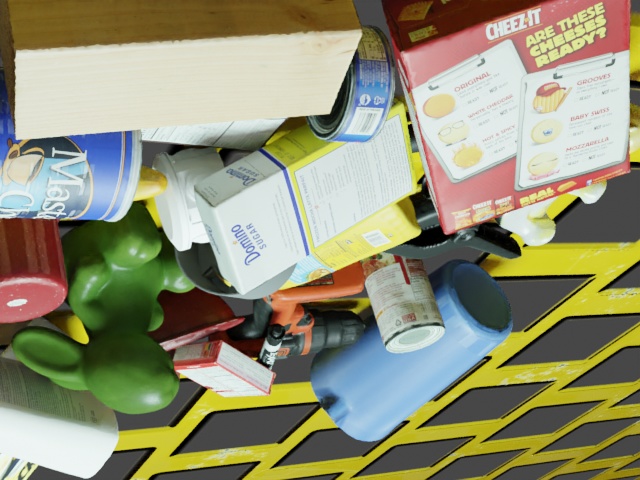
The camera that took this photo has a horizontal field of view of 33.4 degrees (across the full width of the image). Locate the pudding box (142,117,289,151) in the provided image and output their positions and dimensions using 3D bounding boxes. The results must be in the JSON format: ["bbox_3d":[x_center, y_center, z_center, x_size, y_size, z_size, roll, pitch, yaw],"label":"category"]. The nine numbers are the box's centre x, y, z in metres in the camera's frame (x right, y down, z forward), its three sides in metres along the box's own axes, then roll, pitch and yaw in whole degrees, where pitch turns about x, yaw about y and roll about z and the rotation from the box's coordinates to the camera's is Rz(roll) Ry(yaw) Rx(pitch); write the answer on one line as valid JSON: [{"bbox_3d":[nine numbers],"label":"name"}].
[{"bbox_3d":[-0.075,-0.106,0.784,0.113,0.039,0.090,4,152,-31],"label":"pudding box"}]

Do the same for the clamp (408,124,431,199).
[{"bbox_3d":[0.126,-0.097,0.918,0.172,0.039,0.120,-36,152,27],"label":"clamp"}]

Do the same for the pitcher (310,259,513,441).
[{"bbox_3d":[0.113,0.123,1.265,0.144,0.149,0.243,22,134,-30],"label":"pitcher"}]

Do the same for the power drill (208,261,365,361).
[{"bbox_3d":[-0.016,0.074,1.151,0.184,0.057,0.188,-5,152,-21],"label":"power drill"}]

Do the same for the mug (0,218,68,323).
[{"bbox_3d":[-0.257,0.012,0.862,0.093,0.081,0.117,-24,153,15],"label":"mug"}]

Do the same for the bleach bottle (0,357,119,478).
[{"bbox_3d":[-0.299,0.134,0.929,0.250,0.103,0.068,28,105,-38],"label":"bleach bottle"}]

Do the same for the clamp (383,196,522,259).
[{"bbox_3d":[0.146,-0.013,1.092,0.209,0.036,0.165,-12,149,-13],"label":"clamp"}]

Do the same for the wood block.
[{"bbox_3d":[-0.091,-0.131,0.667,0.205,0.090,0.091,-7,153,-19],"label":"wood block"}]

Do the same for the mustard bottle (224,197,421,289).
[{"bbox_3d":[-0.007,0.001,1.011,0.192,0.058,0.096,-24,152,16],"label":"mustard bottle"}]

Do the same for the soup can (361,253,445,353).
[{"bbox_3d":[0.086,0.060,1.132,0.068,0.102,0.068,-14,154,-7],"label":"soup can"}]

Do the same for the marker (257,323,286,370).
[{"bbox_3d":[-0.054,0.118,1.137,0.020,0.020,0.121,-8,156,-15],"label":"marker"}]

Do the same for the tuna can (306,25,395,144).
[{"bbox_3d":[0.019,-0.113,0.770,0.033,0.086,0.086,0,150,-26],"label":"tuna can"}]

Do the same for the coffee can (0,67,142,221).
[{"bbox_3d":[-0.203,-0.065,0.718,0.140,0.103,0.103,1,149,-30],"label":"coffee can"}]

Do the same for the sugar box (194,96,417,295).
[{"bbox_3d":[-0.008,-0.041,0.842,0.176,0.048,0.093,-28,131,-17],"label":"sugar box"}]

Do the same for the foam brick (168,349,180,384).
[{"bbox_3d":[-0.197,0.134,1.174,0.078,0.053,0.051,-11,154,-14],"label":"foam brick"}]

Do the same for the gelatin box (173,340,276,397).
[{"bbox_3d":[-0.103,0.139,1.146,0.073,0.030,0.089,-11,145,42],"label":"gelatin box"}]

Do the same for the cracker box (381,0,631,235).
[{"bbox_3d":[0.149,-0.114,0.817,0.164,0.072,0.213,-19,141,3],"label":"cracker box"}]

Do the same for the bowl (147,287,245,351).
[{"bbox_3d":[-0.159,0.081,1.055,0.162,0.055,0.162,-20,175,-2],"label":"bowl"}]

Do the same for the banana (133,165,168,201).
[{"bbox_3d":[-0.218,-0.037,0.813,0.197,0.070,0.037,-10,122,-17],"label":"banana"}]
